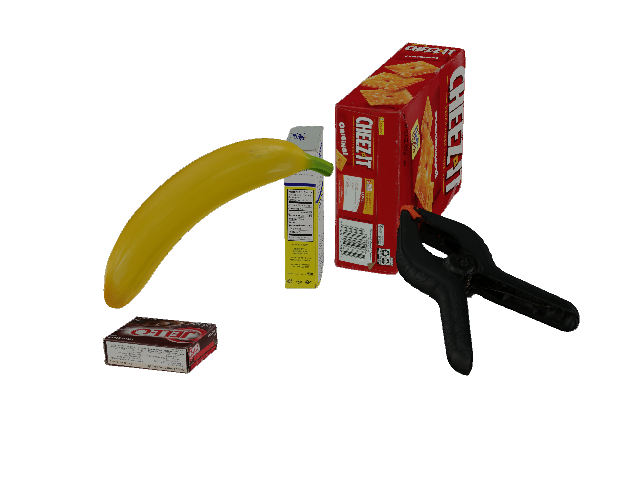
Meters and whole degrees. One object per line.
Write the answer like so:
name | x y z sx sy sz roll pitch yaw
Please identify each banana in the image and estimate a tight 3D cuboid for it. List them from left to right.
banana | -0.088 -0.021 0.768 0.198 0.069 0.037 -31 28 7

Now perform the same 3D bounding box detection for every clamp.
clamp | 0.124 0.031 0.858 0.120 0.039 0.171 -7 46 -25

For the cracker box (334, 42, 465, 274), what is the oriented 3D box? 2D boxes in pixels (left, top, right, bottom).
cracker box | 0.082 -0.085 1.043 0.072 0.164 0.213 10 28 21

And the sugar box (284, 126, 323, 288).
sugar box | -0.020 -0.040 1.270 0.048 0.176 0.093 0 23 5

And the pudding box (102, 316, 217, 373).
pudding box | -0.194 0.126 1.298 0.114 0.039 0.090 2 13 17
